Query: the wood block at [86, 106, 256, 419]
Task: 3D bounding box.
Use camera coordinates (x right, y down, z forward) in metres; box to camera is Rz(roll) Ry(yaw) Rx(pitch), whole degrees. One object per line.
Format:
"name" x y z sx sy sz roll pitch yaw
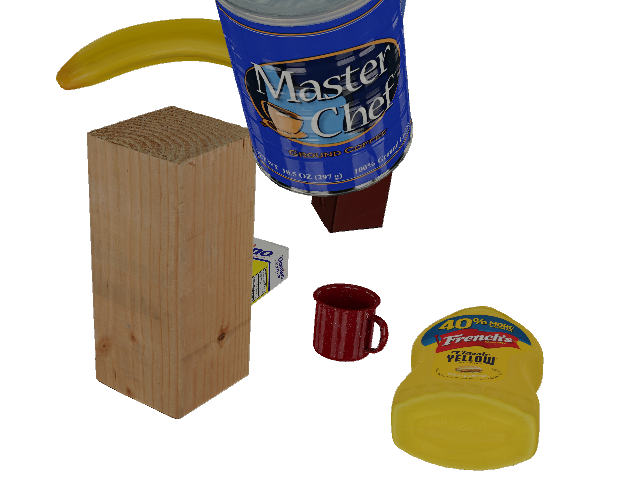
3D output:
"wood block" -0.111 0.015 0.804 0.090 0.206 0.090 20 29 31

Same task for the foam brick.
"foam brick" 0.028 -0.054 0.938 0.051 0.078 0.053 -5 35 -19

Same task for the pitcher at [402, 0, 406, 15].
"pitcher" 0.026 -0.254 0.882 0.145 0.243 0.149 8 19 10

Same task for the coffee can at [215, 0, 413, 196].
"coffee can" -0.002 -0.109 0.614 0.103 0.102 0.140 0 -38 9

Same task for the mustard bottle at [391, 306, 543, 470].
"mustard bottle" 0.112 0.094 0.772 0.096 0.058 0.191 1 18 13

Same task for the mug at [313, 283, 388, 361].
"mug" 0.043 0.117 1.464 0.117 0.081 0.093 18 24 31

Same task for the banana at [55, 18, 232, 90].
"banana" -0.133 -0.166 0.946 0.197 0.069 0.037 -1 -33 -4

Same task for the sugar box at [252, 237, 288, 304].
"sugar box" -0.115 0.044 1.118 0.093 0.048 0.176 15 31 24
